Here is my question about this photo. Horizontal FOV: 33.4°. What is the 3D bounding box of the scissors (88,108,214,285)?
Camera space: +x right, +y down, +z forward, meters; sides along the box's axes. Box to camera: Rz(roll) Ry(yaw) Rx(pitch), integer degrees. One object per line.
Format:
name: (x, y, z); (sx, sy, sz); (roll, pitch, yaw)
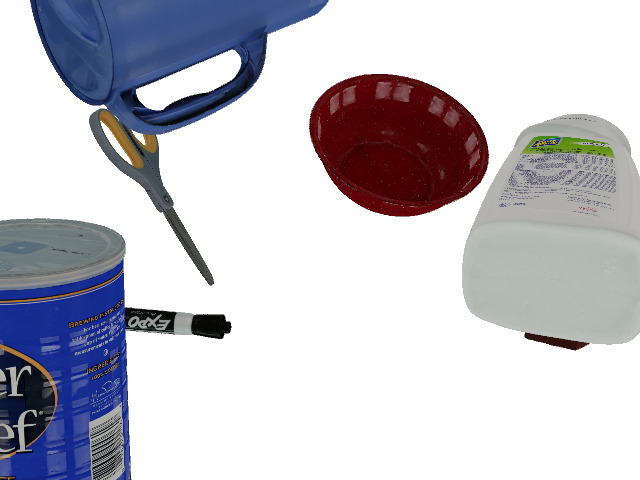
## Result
scissors: (-0.156, -0.055, 1.059); (0.016, 0.201, 0.096); (-25, 26, 25)

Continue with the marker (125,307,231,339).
marker: (-0.128, 0.062, 0.819); (0.121, 0.020, 0.020); (4, 1, 10)

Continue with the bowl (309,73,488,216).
bowl: (0.065, -0.074, 0.951); (0.162, 0.162, 0.055); (0, -39, -14)

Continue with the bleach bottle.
bleach bottle: (0.158, -0.027, 0.659); (0.103, 0.068, 0.250); (8, 26, 17)

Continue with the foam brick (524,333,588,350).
foam brick: (0.224, 0.055, 0.979); (0.053, 0.078, 0.051); (12, 17, 33)

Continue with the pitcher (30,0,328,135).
pitcher: (-0.105, -0.201, 0.894); (0.242, 0.149, 0.145); (-25, 44, -31)

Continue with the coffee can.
coffee can: (-0.150, 0.069, 0.550); (0.103, 0.140, 0.103); (1, 16, 0)
